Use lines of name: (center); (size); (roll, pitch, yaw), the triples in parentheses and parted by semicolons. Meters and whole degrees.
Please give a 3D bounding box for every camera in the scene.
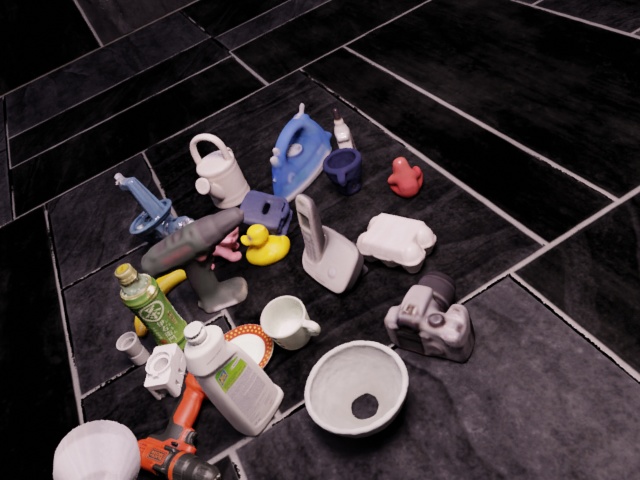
camera: (0.196, 0.117, 0.976); (0.142, 0.101, 0.137); (10, 50, 32)

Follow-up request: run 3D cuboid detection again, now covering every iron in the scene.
iron: (-0.069, -0.215, 1.417); (0.118, 0.142, 0.258); (5, 48, 28)

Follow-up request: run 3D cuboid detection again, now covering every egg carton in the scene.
egg carton: (0.151, 0.005, 1.140); (0.149, 0.070, 0.107); (13, 52, 34)

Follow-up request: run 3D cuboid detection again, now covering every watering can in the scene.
watering can: (-0.253, -0.174, 1.415); (0.101, 0.194, 0.172); (-19, 41, 4)

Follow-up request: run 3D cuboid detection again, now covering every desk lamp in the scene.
desk lamp: (-0.278, 0.386, 0.812); (0.118, 0.214, 0.202); (-34, 42, -12)

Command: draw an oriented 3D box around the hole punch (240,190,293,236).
hole punch: (-0.124, -0.061, 1.315); (0.101, 0.091, 0.108); (-5, 44, 19)

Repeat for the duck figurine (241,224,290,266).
duck figurine: (-0.123, 0.002, 1.252); (0.104, 0.086, 0.077); (-12, 42, 12)

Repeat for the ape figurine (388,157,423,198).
ape figurine: (0.186, -0.145, 1.268); (0.077, 0.092, 0.076); (-11, 42, 13)

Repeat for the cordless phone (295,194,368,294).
cordless phone: (0.010, 0.004, 1.115); (0.094, 0.185, 0.147); (-41, 44, -20)

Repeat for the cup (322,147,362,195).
cup: (0.061, -0.143, 1.319); (0.091, 0.095, 0.117); (-11, 42, 13)

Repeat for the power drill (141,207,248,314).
power drill: (-0.227, 0.046, 1.157); (0.229, 0.209, 0.075); (-21, 41, 2)

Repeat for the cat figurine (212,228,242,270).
cat figurine: (-0.230, -0.004, 1.281); (0.128, 0.118, 0.067); (-23, 41, 0)

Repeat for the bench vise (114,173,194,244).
bench vise: (-0.373, -0.070, 1.337); (0.207, 0.220, 0.121); (-4, 44, 20)

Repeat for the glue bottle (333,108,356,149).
glue bottle: (0.059, -0.238, 1.362); (0.037, 0.173, 0.078); (-15, 41, 9)

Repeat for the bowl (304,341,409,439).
bowl: (0.065, 0.248, 0.914); (0.167, 0.075, 0.167); (-12, 42, 12)
